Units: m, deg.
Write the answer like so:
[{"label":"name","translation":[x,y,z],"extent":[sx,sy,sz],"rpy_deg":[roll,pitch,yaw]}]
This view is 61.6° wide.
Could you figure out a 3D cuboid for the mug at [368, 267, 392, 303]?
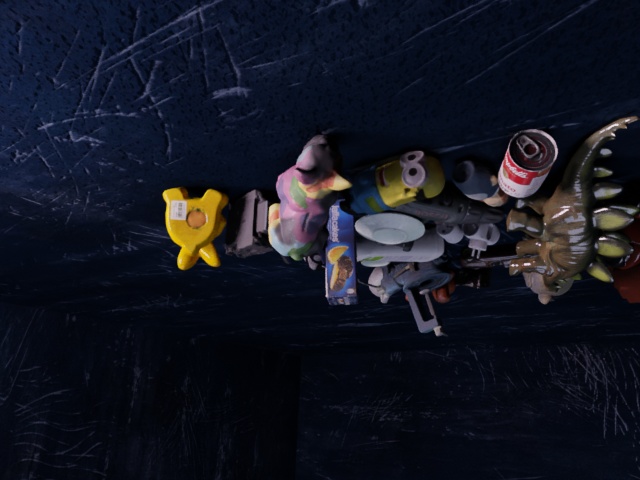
[{"label":"mug","translation":[0.177,0.110,1.461],"extent":[0.081,0.109,0.107],"rpy_deg":[10,149,1]}]

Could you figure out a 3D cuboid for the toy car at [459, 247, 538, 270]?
[{"label":"toy car","translation":[0.439,0.042,1.296],"extent":[0.202,0.053,0.089],"rpy_deg":[-5,157,26]}]

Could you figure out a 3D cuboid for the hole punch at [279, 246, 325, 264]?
[{"label":"hole punch","translation":[-0.026,-0.015,1.082],"extent":[0.092,0.116,0.142],"rpy_deg":[5,161,14]}]

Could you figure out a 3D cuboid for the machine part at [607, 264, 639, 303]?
[{"label":"machine part","translation":[0.699,0.038,1.059],"extent":[0.201,0.087,0.201],"rpy_deg":[-27,177,-29]}]

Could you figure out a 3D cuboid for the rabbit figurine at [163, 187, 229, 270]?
[{"label":"rabbit figurine","translation":[-0.238,-0.024,1.077],"extent":[0.122,0.162,0.173],"rpy_deg":[-7,-179,-10]}]

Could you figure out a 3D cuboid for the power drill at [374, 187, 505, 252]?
[{"label":"power drill","translation":[0.205,-0.040,1.037],"extent":[0.232,0.086,0.207],"rpy_deg":[12,163,-21]}]

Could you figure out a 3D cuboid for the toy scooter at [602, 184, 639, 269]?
[{"label":"toy scooter","translation":[0.596,-0.028,0.976],"extent":[0.135,0.075,0.183],"rpy_deg":[-11,129,-15]}]

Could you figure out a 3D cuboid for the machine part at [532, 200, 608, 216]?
[{"label":"machine part","translation":[0.465,-0.056,1.019],"extent":[0.084,0.039,0.139],"rpy_deg":[6,161,-26]}]

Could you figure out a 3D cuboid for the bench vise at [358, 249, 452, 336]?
[{"label":"bench vise","translation":[0.233,0.126,1.305],"extent":[0.224,0.241,0.128],"rpy_deg":[-31,151,27]}]

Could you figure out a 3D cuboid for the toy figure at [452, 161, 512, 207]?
[{"label":"toy figure","translation":[0.282,-0.090,0.914],"extent":[0.154,0.057,0.064],"rpy_deg":[19,-162,-41]}]

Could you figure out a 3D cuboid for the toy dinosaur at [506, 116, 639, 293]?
[{"label":"toy dinosaur","translation":[0.431,-0.031,0.923],"extent":[0.199,0.105,0.470],"rpy_deg":[10,148,26]}]

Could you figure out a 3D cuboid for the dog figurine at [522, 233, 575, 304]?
[{"label":"dog figurine","translation":[0.521,0.040,1.102],"extent":[0.121,0.172,0.190],"rpy_deg":[-1,171,-23]}]

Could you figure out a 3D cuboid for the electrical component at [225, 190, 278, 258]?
[{"label":"electrical component","translation":[-0.129,-0.032,1.050],"extent":[0.058,0.115,0.134],"rpy_deg":[13,159,-40]}]

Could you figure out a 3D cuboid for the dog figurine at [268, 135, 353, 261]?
[{"label":"dog figurine","translation":[-0.017,-0.063,0.862],"extent":[0.108,0.191,0.219],"rpy_deg":[12,176,-9]}]

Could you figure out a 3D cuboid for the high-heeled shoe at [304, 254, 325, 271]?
[{"label":"high-heeled shoe","translation":[-0.003,-0.004,1.245],"extent":[0.145,0.086,0.248],"rpy_deg":[34,152,31]}]

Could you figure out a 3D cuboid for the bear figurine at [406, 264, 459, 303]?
[{"label":"bear figurine","translation":[0.314,0.128,1.457],"extent":[0.120,0.132,0.195],"rpy_deg":[-2,155,25]}]

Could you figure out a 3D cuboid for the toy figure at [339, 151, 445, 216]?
[{"label":"toy figure","translation":[0.119,-0.091,0.896],"extent":[0.180,0.082,0.089],"rpy_deg":[-21,170,35]}]

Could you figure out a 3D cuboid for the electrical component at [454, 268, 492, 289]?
[{"label":"electrical component","translation":[0.409,0.095,1.408],"extent":[0.075,0.047,0.119],"rpy_deg":[8,-174,34]}]

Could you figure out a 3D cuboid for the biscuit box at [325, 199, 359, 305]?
[{"label":"biscuit box","translation":[0.042,0.022,1.045],"extent":[0.059,0.202,0.062],"rpy_deg":[-4,159,7]}]
